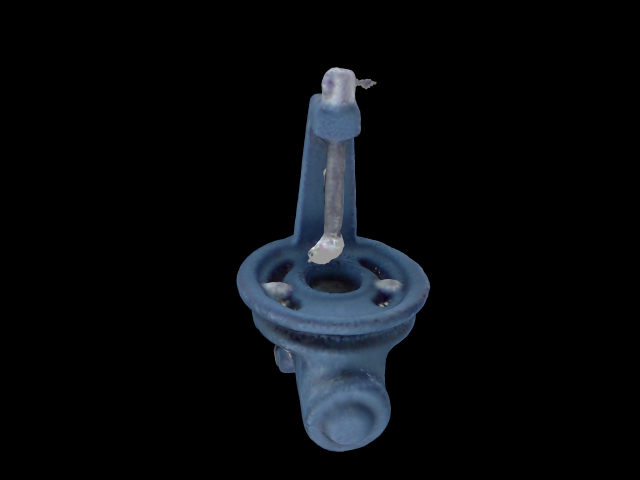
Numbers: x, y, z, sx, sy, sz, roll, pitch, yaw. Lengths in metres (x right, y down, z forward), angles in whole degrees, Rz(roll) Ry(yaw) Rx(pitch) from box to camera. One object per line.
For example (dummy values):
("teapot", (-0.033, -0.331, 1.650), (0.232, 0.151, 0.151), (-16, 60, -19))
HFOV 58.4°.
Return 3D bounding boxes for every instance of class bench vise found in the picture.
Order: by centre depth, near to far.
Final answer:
("bench vise", (-0.007, 0.002, 0.395), (0.122, 0.220, 0.206), (-4, 10, -25))
